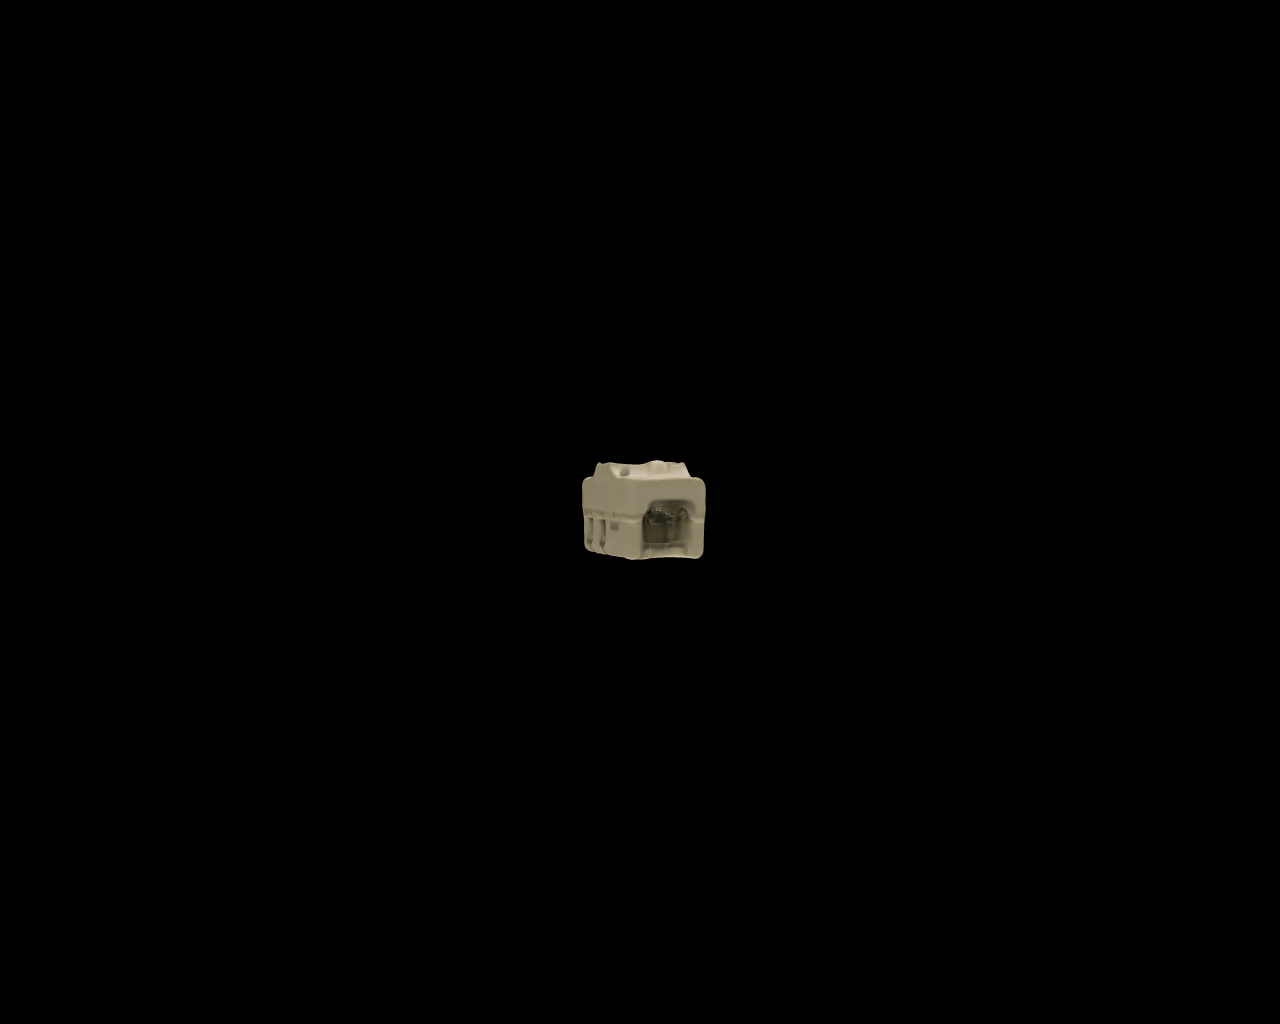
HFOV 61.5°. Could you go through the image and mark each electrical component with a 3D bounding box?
[{"bbox_3d":[0.001,-0.003,0.650,0.050,0.055,0.089,-1,3,-19],"label":"electrical component"}]
